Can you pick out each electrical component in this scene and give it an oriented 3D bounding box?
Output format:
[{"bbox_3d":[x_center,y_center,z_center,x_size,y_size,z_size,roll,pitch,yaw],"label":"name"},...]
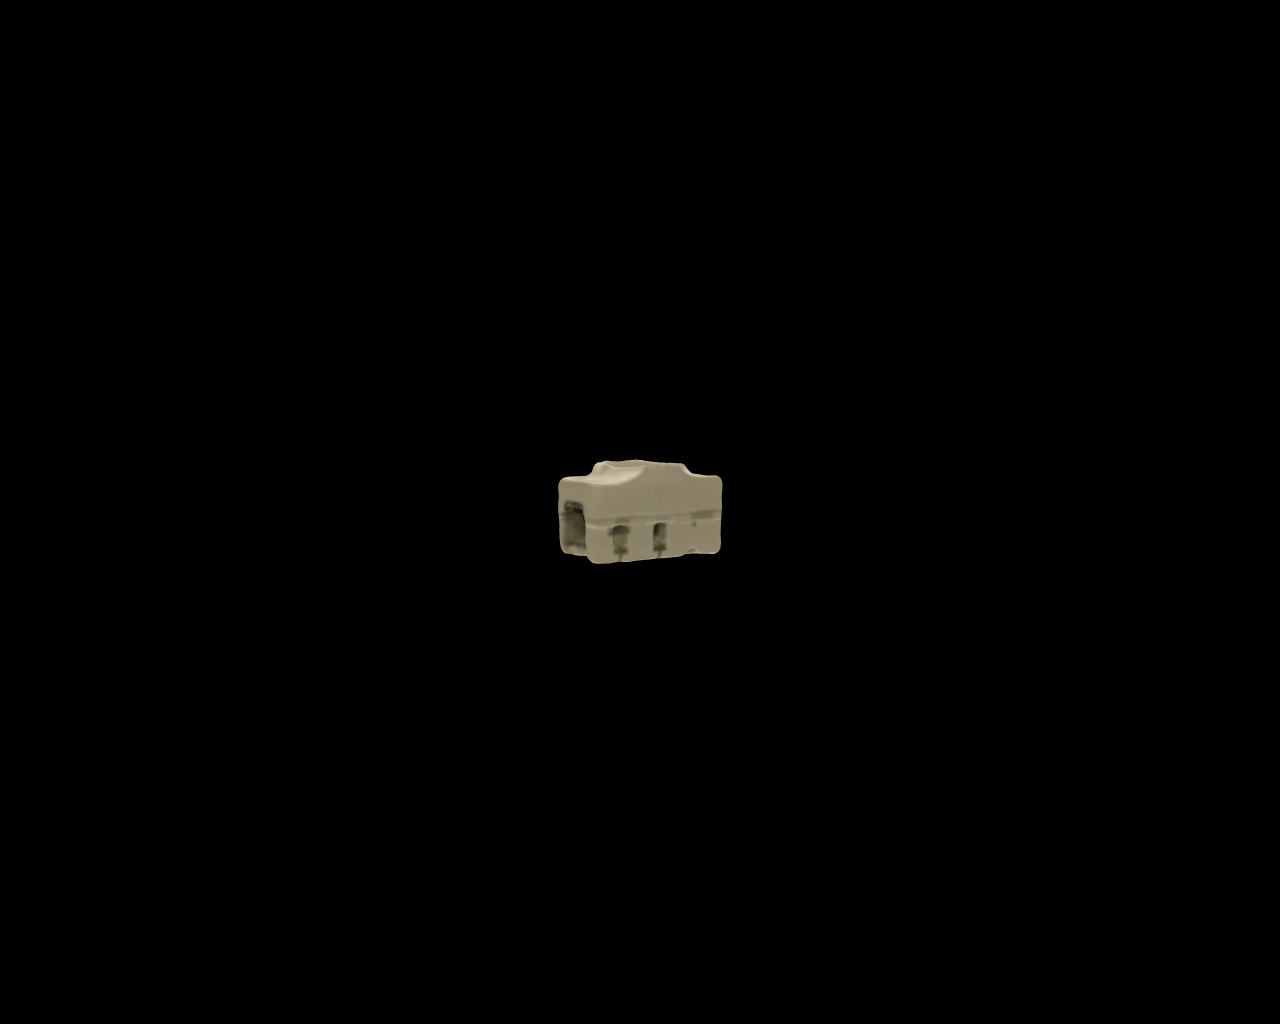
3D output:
[{"bbox_3d":[0.001,-0.003,0.650,0.090,0.055,0.050,-4,8,-29],"label":"electrical component"}]
